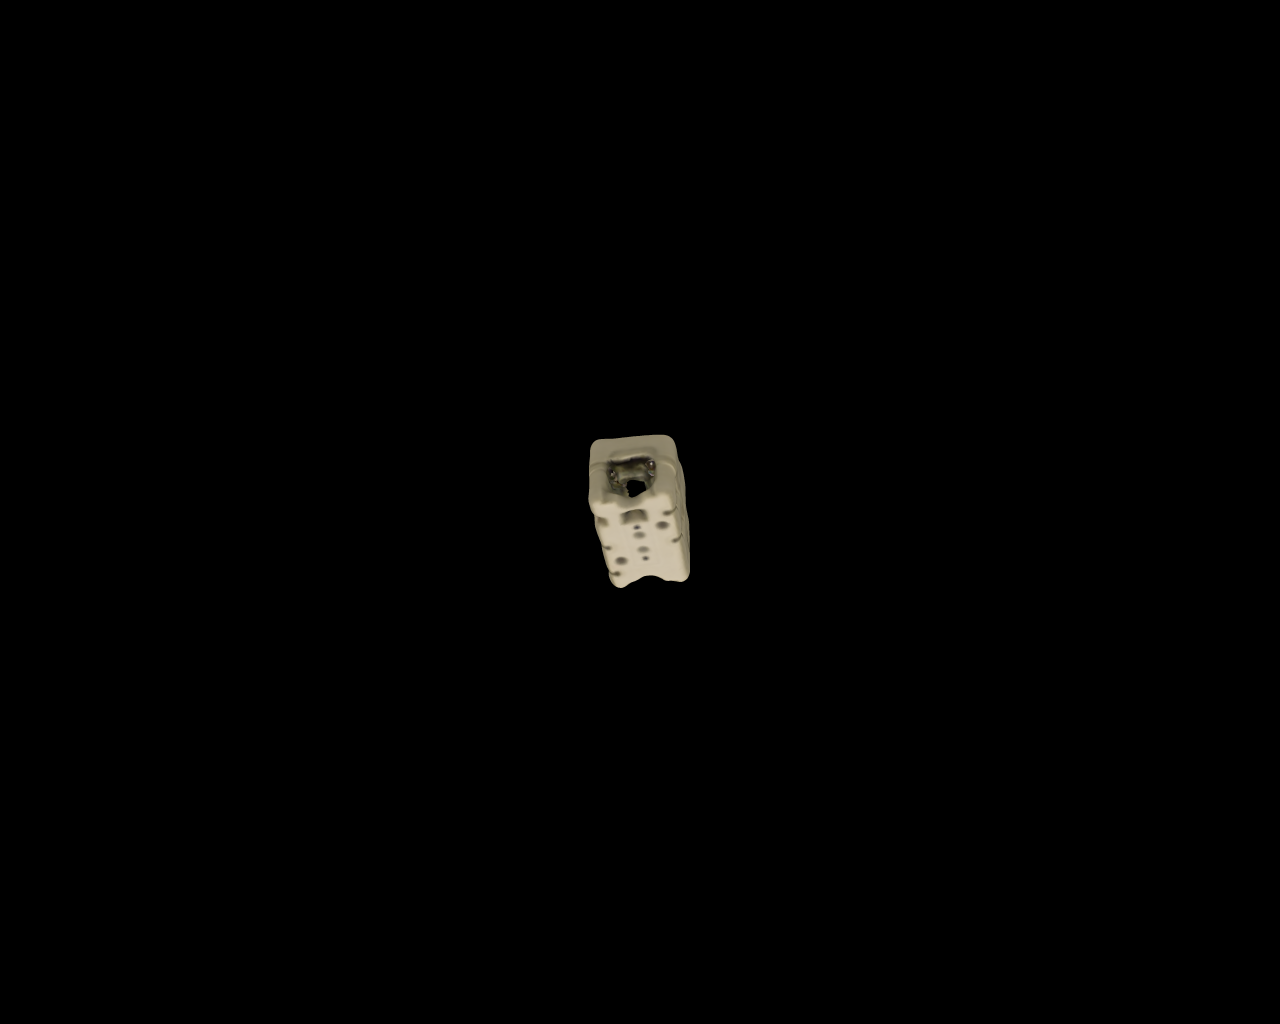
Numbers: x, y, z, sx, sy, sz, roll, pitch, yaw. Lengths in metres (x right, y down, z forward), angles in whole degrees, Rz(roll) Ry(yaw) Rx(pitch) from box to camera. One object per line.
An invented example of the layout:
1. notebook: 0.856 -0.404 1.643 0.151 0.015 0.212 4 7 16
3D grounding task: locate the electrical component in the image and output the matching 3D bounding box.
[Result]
1. electrical component: 0.001 -0.003 0.650 0.050 0.056 0.089 -5 -40 6
